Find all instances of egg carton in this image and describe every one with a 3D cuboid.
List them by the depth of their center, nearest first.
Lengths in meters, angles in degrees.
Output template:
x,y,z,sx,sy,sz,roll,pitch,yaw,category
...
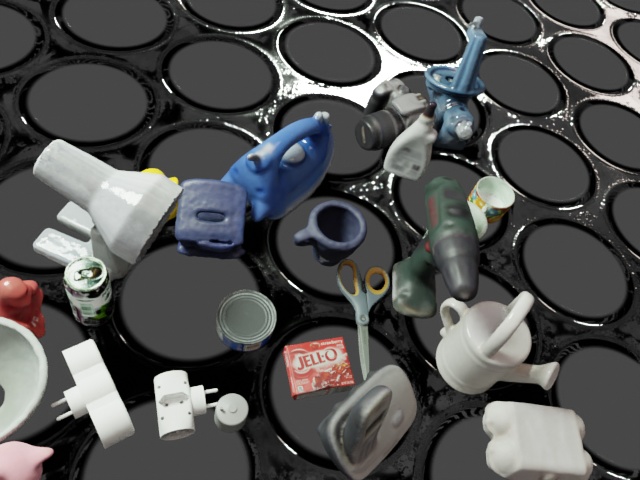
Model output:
x,y,z,sx,sy,sz,roll,pitch,yaw,category
0.300,0.284,0.796,0.150,0.069,0.107,8,55,-9,egg carton

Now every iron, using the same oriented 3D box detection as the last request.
x,y,z,sx,sy,sz,roll,pitch,yaw,category
-0.046,-0.148,0.956,0.118,0.141,0.259,39,56,13,iron

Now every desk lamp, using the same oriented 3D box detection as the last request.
x,y,z,sx,sy,sz,roll,pitch,yaw,category
-0.291,-0.030,0.770,0.203,0.213,0.118,23,54,2,desk lamp

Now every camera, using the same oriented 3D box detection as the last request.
x,y,z,sx,sy,sz,roll,pitch,yaw,category
0.130,-0.234,1.084,0.137,0.101,0.143,-23,65,-26,camera

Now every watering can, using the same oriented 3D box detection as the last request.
x,y,z,sx,sy,sz,roll,pitch,yaw,category
0.251,0.140,0.804,0.173,0.194,0.101,22,54,1,watering can

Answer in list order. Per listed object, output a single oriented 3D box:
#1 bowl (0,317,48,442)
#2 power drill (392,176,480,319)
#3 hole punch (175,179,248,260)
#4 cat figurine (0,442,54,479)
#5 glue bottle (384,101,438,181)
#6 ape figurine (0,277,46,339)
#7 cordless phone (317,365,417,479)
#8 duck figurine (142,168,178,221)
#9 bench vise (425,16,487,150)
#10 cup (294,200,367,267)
x,y,z,sx,sy,sz,roll,pitch,yaw,category
-0.409,0.180,0.683,0.167,0.074,0.167,7,55,-10,bowl
0.173,0.030,0.850,0.076,0.208,0.229,9,55,-8,power drill
-0.164,-0.031,0.878,0.109,0.091,0.101,5,56,-11,hole punch
-0.356,0.255,0.619,0.128,0.117,0.067,7,55,-10,cat figurine
0.172,-0.178,1.012,0.078,0.173,0.037,21,54,1,glue bottle
-0.393,0.081,0.743,0.076,0.092,0.078,21,54,1,ape figurine
0.076,0.211,0.717,0.094,0.185,0.148,41,57,14,cordless phone
-0.265,-0.075,0.885,0.105,0.086,0.077,-5,58,-17,duck figurine
0.279,-0.292,1.088,0.122,0.219,0.207,-10,60,-20,bench vise
0.008,0.003,0.896,0.118,0.095,0.091,-17,62,-24,cup
